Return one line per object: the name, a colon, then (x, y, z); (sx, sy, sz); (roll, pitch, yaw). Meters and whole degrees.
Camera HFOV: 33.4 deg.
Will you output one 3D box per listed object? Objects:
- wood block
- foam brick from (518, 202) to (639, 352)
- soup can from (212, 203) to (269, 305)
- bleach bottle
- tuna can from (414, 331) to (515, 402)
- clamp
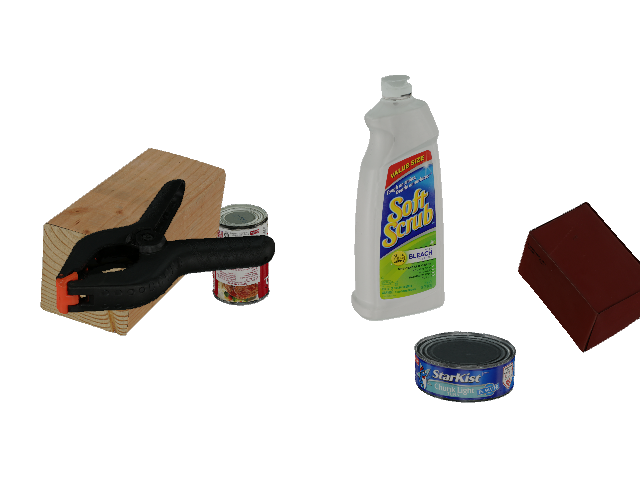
wood block: (-0.175, -0.006, 1.026); (0.090, 0.091, 0.205); (17, 28, 12)
foam brick: (0.180, 0.024, 0.728); (0.051, 0.078, 0.053); (-25, -30, -16)
soup can: (-0.095, 0.016, 1.259); (0.068, 0.102, 0.068); (0, 25, 0)
bleach bottle: (0.077, -0.046, 1.119); (0.102, 0.251, 0.068); (-10, 21, -14)
tuna can: (0.123, 0.107, 0.912); (0.086, 0.034, 0.086); (-1, 14, 0)
clamp: (-0.134, 0.004, 0.817); (0.171, 0.039, 0.120); (-18, 37, -35)
